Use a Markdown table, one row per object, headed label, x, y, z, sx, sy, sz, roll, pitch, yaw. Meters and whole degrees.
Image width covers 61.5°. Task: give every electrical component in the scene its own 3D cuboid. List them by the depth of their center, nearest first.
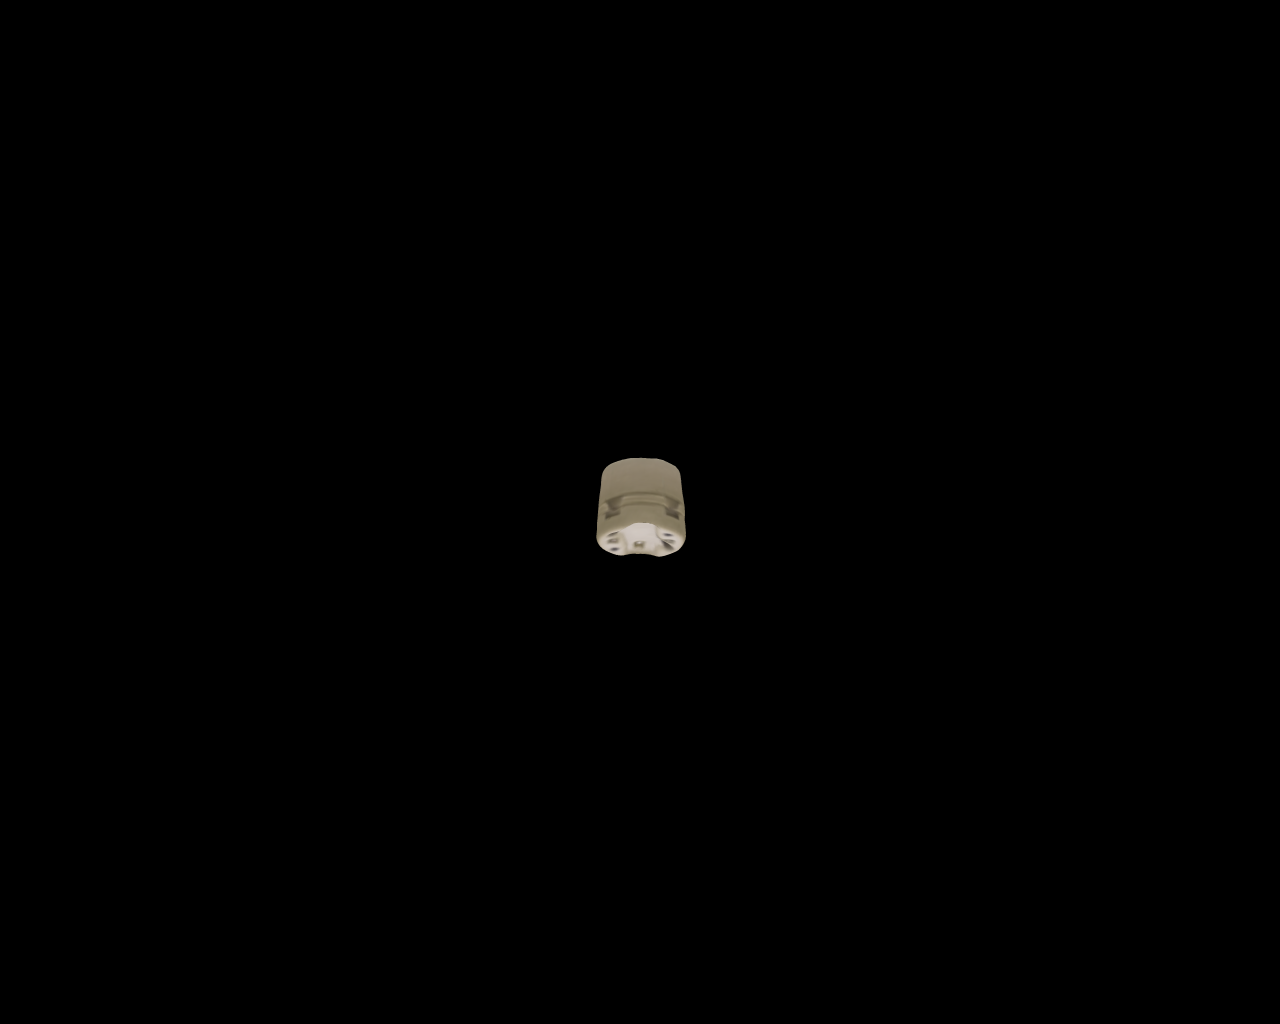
| label | x | y | z | sx | sy | sz | roll | pitch | yaw |
| --- | --- | --- | --- | --- | --- | --- | --- | --- | --- |
| electrical component | 0.001 | -0.003 | 0.650 | 0.055 | 0.047 | 0.055 | 0 | -24 | 0 |
